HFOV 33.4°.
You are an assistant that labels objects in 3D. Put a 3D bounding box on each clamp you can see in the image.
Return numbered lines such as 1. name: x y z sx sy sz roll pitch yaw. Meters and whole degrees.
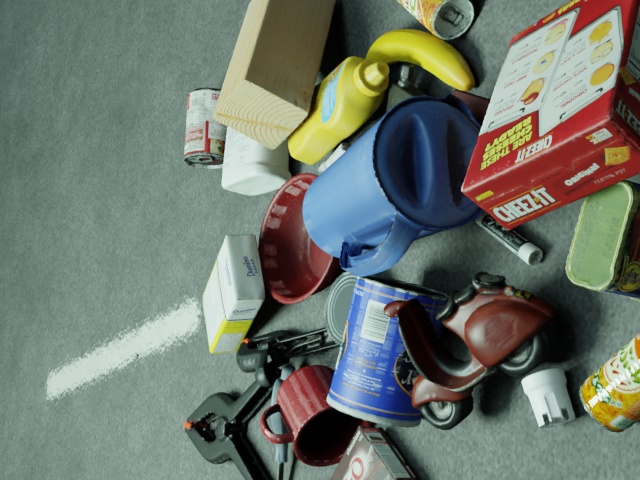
1. clamp: -0.061 0.142 1.301 0.172 0.120 0.039 -14 98 55
2. clamp: -0.112 0.238 1.397 0.210 0.036 0.164 3 83 54

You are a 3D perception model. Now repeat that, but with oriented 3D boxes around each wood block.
1. wood block: -0.054 -0.229 1.333 0.090 0.090 0.206 -41 29 48

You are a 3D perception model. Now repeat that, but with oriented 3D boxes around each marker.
1. marker: 0.181 -0.011 1.084 0.121 0.020 0.020 44 116 49

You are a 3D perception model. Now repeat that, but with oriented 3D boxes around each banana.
1. banana: 0.108 -0.207 1.221 0.198 0.037 0.069 14 122 56

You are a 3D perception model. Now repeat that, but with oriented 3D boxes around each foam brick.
1. foam brick: 0.173 -0.119 1.095 0.078 0.052 0.051 30 105 52

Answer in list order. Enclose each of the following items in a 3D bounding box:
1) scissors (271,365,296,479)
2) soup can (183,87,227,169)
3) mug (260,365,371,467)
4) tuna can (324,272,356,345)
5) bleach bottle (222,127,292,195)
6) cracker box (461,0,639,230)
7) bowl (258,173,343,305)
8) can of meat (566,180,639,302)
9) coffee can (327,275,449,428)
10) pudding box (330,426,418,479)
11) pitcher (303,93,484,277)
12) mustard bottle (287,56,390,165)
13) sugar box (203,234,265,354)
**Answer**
1. scissors: -0.049 0.251 1.285 0.016 0.096 0.202 4 79 10
2. soup can: -0.160 -0.160 1.536 0.069 0.068 0.102 -15 69 51
3. mug: -0.011 0.200 1.213 0.081 0.117 0.093 -124 25 -50
4. tuna can: 0.044 0.081 1.232 0.086 0.033 0.086 -18 67 50
5. bleach bottle: -0.080 -0.192 1.445 0.103 0.068 0.251 -14 68 50
6. cracker box: 0.227 -0.128 0.941 0.164 0.072 0.213 -28 32 47
7. bowl: -0.009 0.002 1.303 0.162 0.055 0.162 -18 67 50
8. can of meat: 0.265 0.000 0.915 0.058 0.083 0.102 20 97 54
9. coffee can: 0.072 0.115 1.127 0.103 0.102 0.140 17 95 54
10. pudding box: 0.052 0.275 1.167 0.090 0.039 0.114 51 121 47
11. pitcher: 0.065 -0.043 1.114 0.145 0.149 0.243 69 156 4
12. mustard bottle: 0.027 -0.164 1.265 0.192 0.058 0.096 -32 39 58
13. sugar box: -0.113 0.072 1.388 0.176 0.048 0.093 124 141 -57
